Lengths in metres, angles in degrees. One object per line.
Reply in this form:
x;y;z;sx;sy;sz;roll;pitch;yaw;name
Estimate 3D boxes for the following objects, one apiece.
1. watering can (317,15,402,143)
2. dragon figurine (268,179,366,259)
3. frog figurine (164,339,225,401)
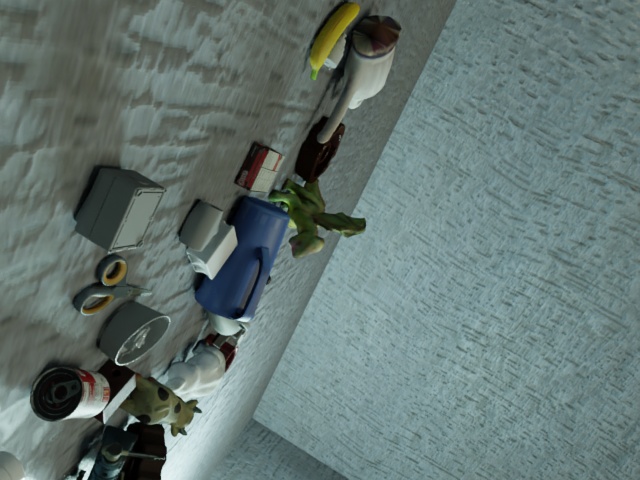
0.099;-0.398;1.244;0.354;0.104;0.219;-57;169;-31;watering can
0.004;-0.067;1.324;0.417;0.244;0.119;-45;157;-56;dragon figurine
-0.292;0.320;1.213;0.137;0.122;0.160;-42;-177;1;frog figurine
